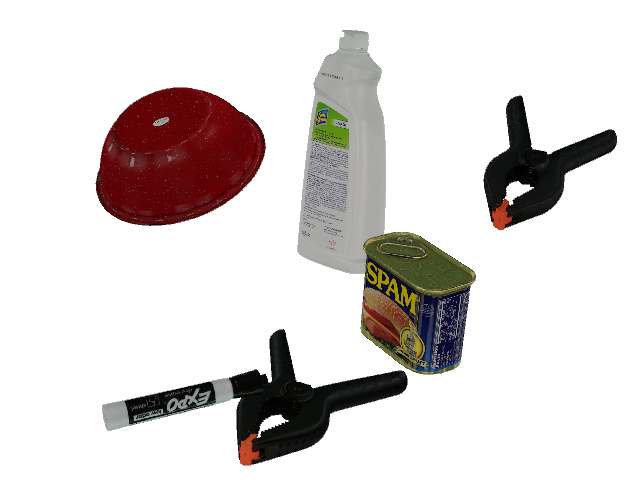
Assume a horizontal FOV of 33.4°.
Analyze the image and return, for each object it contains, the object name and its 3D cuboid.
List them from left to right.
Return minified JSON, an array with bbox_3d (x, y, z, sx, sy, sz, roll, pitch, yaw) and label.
[{"bbox_3d":[-0.134,-0.088,0.955,0.162,0.162,0.055,0,-44,19],"label":"bowl"},{"bbox_3d":[-0.096,0.114,0.768,0.121,0.020,0.020,-11,4,-19],"label":"marker"},{"bbox_3d":[-0.013,0.165,1.089,0.165,0.036,0.209,12,28,18],"label":"clamp"},{"bbox_3d":[0.032,-0.097,1.149,0.103,0.251,0.067,18,21,38],"label":"bleach bottle"},{"bbox_3d":[0.077,0.052,0.888,0.057,0.084,0.102,-14,32,-30],"label":"can of meat"},{"bbox_3d":[0.211,-0.082,1.088,0.120,0.039,0.171,29,55,30],"label":"clamp"}]
